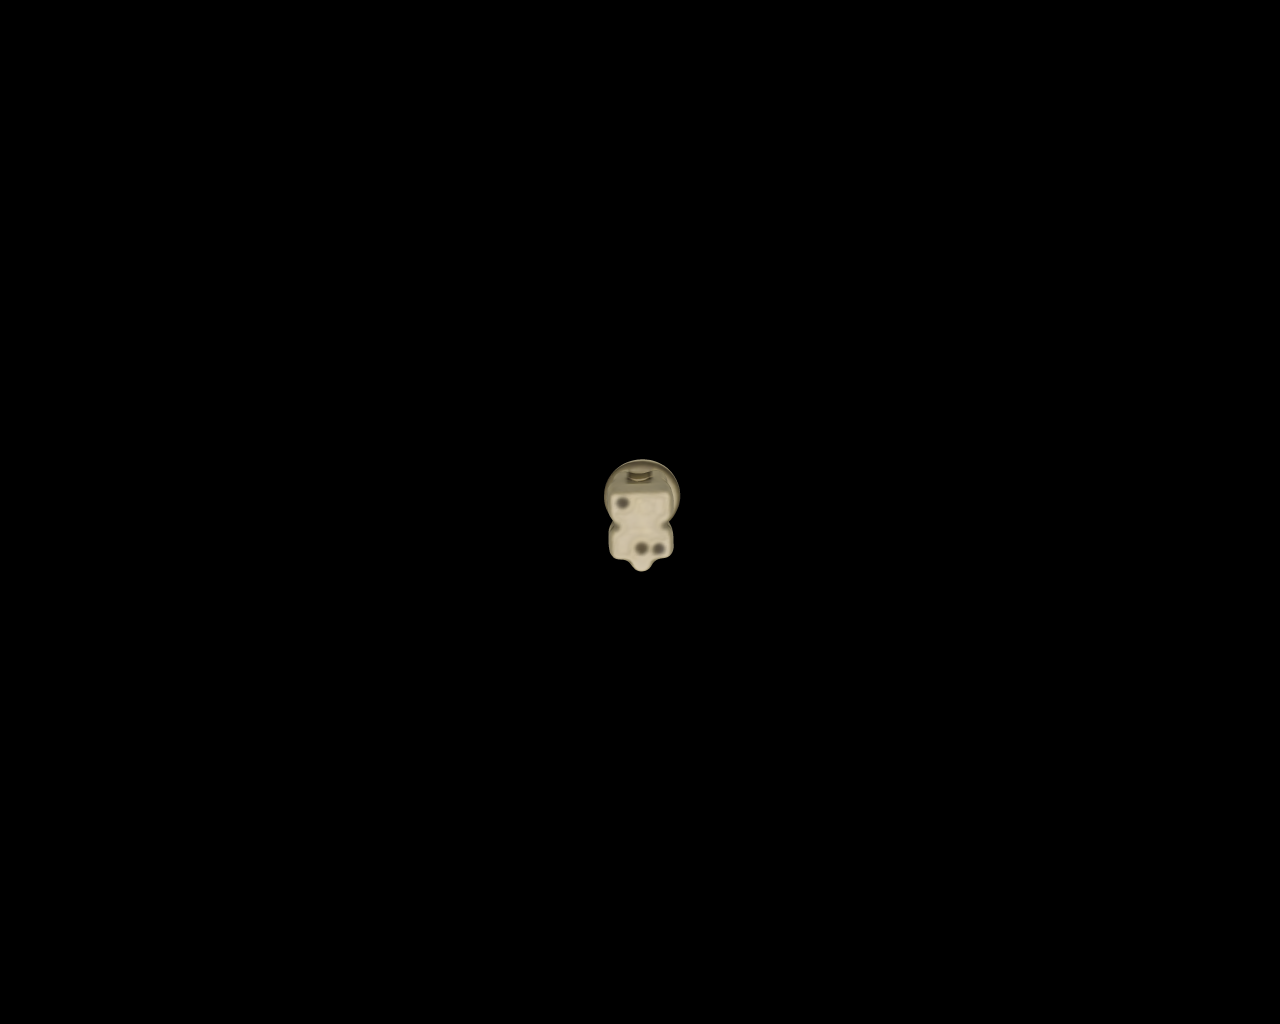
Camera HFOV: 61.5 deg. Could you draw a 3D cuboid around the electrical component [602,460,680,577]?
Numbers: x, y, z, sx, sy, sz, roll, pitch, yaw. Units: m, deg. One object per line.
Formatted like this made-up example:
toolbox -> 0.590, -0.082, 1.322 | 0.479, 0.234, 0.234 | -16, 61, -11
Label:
electrical component -> 0.001, -0.003, 0.650 | 0.048, 0.066, 0.055 | 0, 24, 0
